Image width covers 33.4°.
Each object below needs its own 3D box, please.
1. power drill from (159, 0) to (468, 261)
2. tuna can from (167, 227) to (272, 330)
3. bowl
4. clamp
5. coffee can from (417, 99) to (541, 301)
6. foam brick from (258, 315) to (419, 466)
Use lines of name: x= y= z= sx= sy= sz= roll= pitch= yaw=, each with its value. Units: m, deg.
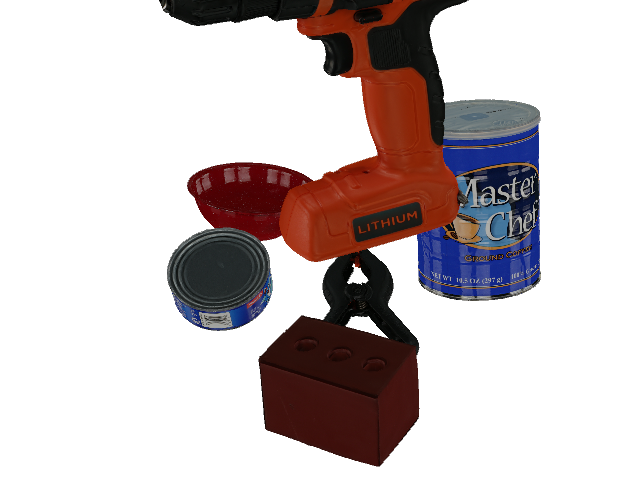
power drill: x=0.010 y=-0.084 z=0.571 sx=0.184 sy=0.188 sz=0.057 roll=-14 pitch=35 yaw=-17
tuna can: x=-0.083 y=0.032 z=0.890 sx=0.086 sy=0.086 sz=0.034 roll=0 pitch=-38 yaw=5
bowl: x=-0.085 y=-0.043 z=1.316 sx=0.162 sy=0.055 sz=0.162 roll=4 pitch=25 yaw=-2
clamp: x=0.052 y=0.070 z=1.173 sx=0.120 sy=0.171 sz=0.039 roll=6 pitch=-42 yaw=4
coffee can: x=0.128 y=-0.035 z=0.870 sx=0.103 sy=0.140 sz=0.103 roll=-4 pitch=20 yaw=1
foam brick: x=0.011 y=0.085 z=0.612 sx=0.078 sy=0.051 sz=0.052 roll=13 pitch=32 yaw=26
